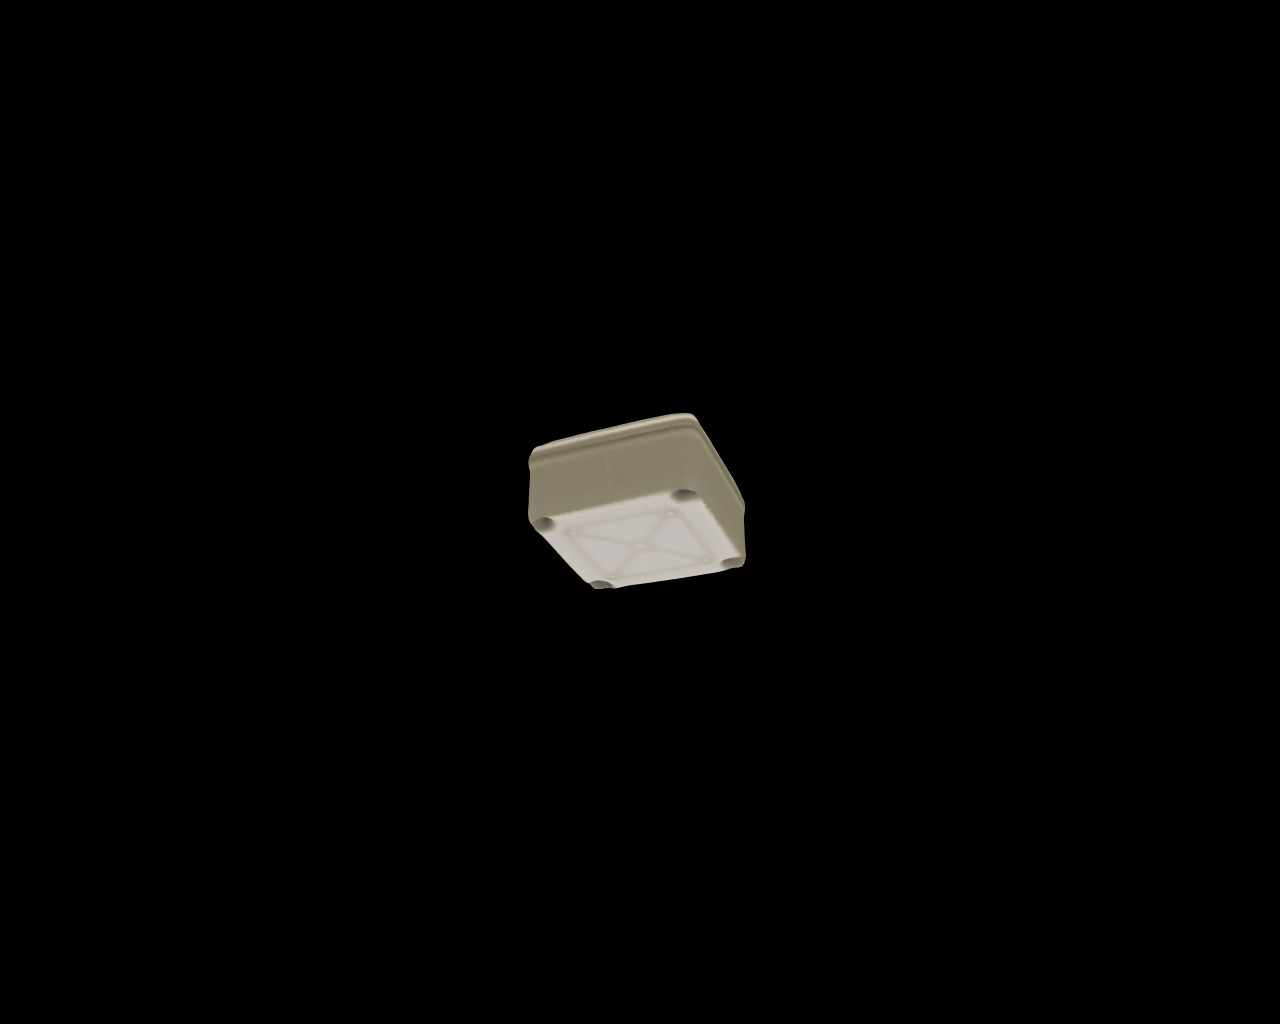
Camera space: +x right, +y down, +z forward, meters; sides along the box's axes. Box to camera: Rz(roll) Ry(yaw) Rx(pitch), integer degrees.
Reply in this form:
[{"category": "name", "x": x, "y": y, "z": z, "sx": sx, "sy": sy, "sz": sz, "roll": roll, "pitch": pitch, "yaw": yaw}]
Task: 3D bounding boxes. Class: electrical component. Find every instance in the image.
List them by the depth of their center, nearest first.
[{"category": "electrical component", "x": 0.001, "y": -0.003, "z": 0.650, "sx": 0.109, "sy": 0.056, "sz": 0.108, "roll": -11, "pitch": -32, "yaw": 18}]
